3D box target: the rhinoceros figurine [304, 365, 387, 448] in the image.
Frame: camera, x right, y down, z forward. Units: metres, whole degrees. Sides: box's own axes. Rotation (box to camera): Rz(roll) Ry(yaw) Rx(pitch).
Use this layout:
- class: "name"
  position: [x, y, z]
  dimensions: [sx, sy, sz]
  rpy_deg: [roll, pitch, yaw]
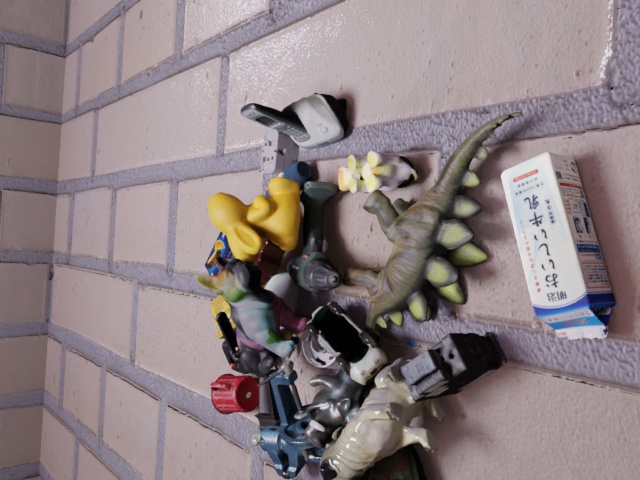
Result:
- class: "rhinoceros figurine"
  position: [0.042, 0.269, 0.926]
  dimensions: [0.190, 0.073, 0.112]
  rpy_deg: [-46, 38, -22]

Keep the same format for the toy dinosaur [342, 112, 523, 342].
- class: "toy dinosaur"
  position: [0.163, 0.000, 0.855]
  dimensions: [0.199, 0.105, 0.470]
  rpy_deg: [38, 124, 35]

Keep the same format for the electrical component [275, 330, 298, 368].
- class: "electrical component"
  position: [-0.090, 0.230, 1.169]
  dimensions: [0.102, 0.045, 0.078]
  rpy_deg: [-49, 25, 32]

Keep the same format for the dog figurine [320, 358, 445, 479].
- class: "dog figurine"
  position: [0.083, 0.285, 0.845]
  dimensions: [0.121, 0.172, 0.190]
  rpy_deg: [49, 121, -1]

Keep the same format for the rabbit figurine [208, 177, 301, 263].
- class: "rabbit figurine"
  position: [-0.129, -0.035, 1.024]
  dimensions: [0.122, 0.173, 0.162]
  rpy_deg: [135, 142, -62]

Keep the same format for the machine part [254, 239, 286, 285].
- class: "machine part"
  position: [-0.121, 0.012, 1.167]
  dimensions: [0.179, 0.056, 0.179]
  rpy_deg: [-48, 29, 39]

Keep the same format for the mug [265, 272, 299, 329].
- class: "mug"
  position: [-0.079, 0.128, 1.130]
  dimensions: [0.081, 0.109, 0.107]
  rpy_deg: [4, 53, 26]

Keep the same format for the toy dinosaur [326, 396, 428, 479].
- class: "toy dinosaur"
  position: [0.116, 0.405, 0.870]
  dimensions: [0.192, 0.131, 0.405]
  rpy_deg: [-22, 62, 28]

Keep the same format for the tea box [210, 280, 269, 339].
- class: "tea box"
  position: [-0.182, 0.159, 1.257]
  dimensions: [0.169, 0.068, 0.098]
  rpy_deg: [-35, 61, 43]

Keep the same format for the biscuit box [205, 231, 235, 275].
- class: "biscuit box"
  position: [-0.212, 0.009, 1.309]
  dimensions: [0.063, 0.059, 0.202]
  rpy_deg: [53, 124, 37]

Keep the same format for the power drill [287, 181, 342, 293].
- class: "power drill"
  position: [-0.002, -0.003, 1.023]
  dimensions: [0.232, 0.086, 0.207]
  rpy_deg: [155, 114, -71]

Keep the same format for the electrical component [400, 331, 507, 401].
- class: "electrical component"
  position: [0.187, 0.184, 0.784]
  dimensions: [0.115, 0.134, 0.058]
  rpy_deg: [-48, 52, 34]

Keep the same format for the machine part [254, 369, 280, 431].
- class: "machine part"
  position: [-0.117, 0.357, 1.191]
  dimensions: [0.084, 0.039, 0.138]
  rpy_deg: [-14, 78, 53]

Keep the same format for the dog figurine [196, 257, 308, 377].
- class: "dog figurine"
  position: [-0.141, 0.135, 1.013]
  dimensions: [0.219, 0.108, 0.191]
  rpy_deg: [42, 129, -1]

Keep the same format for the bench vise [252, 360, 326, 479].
- class: "bench vise"
  position: [-0.051, 0.339, 1.031]
  dimensions: [0.224, 0.129, 0.240]
  rpy_deg: [-2, 110, 41]

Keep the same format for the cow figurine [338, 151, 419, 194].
- class: "cow figurine"
  position: [0.098, -0.117, 0.954]
  dimensions: [0.167, 0.098, 0.068]
  rpy_deg: [-173, 82, -68]

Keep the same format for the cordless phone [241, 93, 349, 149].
- class: "cordless phone"
  position: [-0.049, -0.247, 1.050]
  dimensions: [0.147, 0.184, 0.088]
  rpy_deg: [-6, 78, 49]

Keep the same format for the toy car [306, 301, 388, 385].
- class: "toy car"
  position: [0.042, 0.173, 0.938]
  dimensions: [0.073, 0.056, 0.202]
  rpy_deg: [-42, 33, -7]

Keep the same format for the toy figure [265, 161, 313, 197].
- class: "toy figure"
  position: [-0.074, -0.115, 1.161]
  dimensions: [0.154, 0.064, 0.058]
  rpy_deg: [-32, 22, 46]
